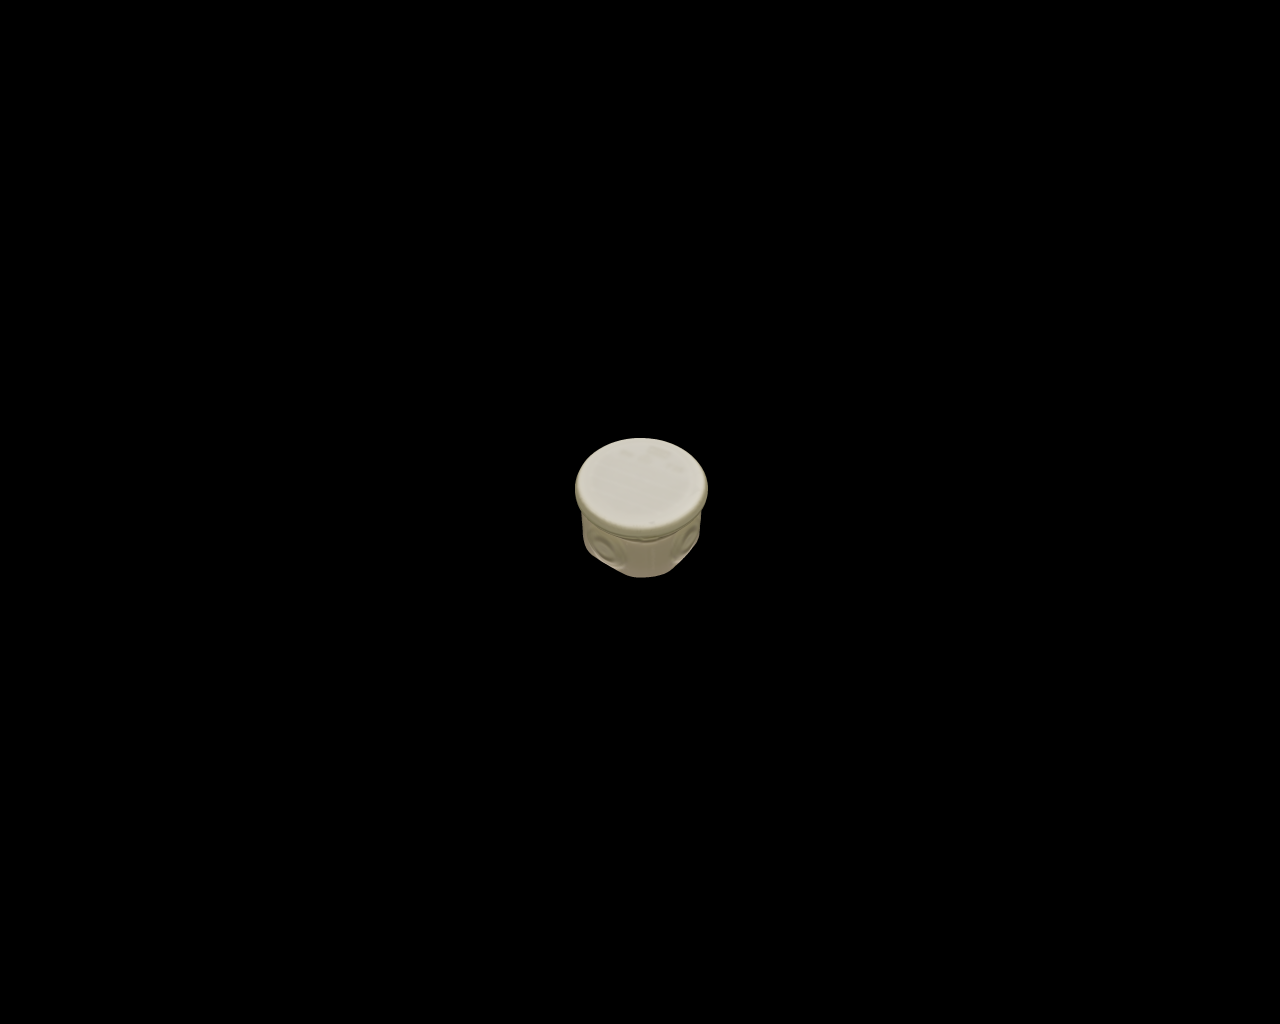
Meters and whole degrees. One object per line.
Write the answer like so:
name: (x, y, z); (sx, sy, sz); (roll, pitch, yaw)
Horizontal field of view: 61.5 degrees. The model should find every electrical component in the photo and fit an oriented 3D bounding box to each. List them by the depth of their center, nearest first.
electrical component: (0.001, -0.003, 0.650); (0.080, 0.080, 0.050); (0, -42, 0)
